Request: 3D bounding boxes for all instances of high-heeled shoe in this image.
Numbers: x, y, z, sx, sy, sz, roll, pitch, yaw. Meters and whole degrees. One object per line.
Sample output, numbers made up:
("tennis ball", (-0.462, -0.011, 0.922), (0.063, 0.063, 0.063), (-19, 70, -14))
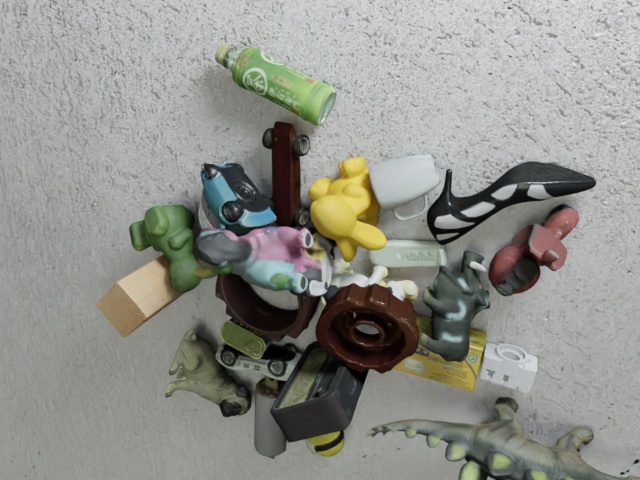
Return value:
("high-heeled shoe", (0.296, -0.046, 0.860), (0.249, 0.086, 0.145), (6, 123, 20))

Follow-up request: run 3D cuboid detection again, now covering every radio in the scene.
("radio", (0.011, 0.269, 1.016), (0.131, 0.229, 0.073), (-20, 105, 25))

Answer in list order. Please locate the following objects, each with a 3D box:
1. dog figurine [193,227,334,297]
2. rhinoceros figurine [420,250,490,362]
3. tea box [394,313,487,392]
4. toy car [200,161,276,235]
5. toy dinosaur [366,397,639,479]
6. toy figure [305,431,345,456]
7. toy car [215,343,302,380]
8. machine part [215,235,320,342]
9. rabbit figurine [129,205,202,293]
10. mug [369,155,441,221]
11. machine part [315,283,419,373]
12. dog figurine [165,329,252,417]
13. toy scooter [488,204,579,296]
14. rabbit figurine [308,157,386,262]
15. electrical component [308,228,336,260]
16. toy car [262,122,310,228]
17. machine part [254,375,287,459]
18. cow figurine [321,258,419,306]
("dog figurine", (-0.104, 0.031, 0.908), (0.219, 0.191, 0.108), (5, 82, 22))
("rhinoceros figurine", (0.230, 0.110, 0.911), (0.112, 0.073, 0.190), (12, 86, 17))
("tea box", (0.212, 0.201, 0.995), (0.170, 0.068, 0.098), (14, 115, 16))
("toy car", (-0.167, -0.065, 0.988), (0.162, 0.109, 0.103), (51, 122, 14))
("toy dinosaur", (0.324, 0.373, 0.943), (0.472, 0.198, 0.105), (10, 111, 17))
("toy figure", (0.003, 0.381, 1.150), (0.089, 0.082, 0.180), (3, 109, 24))
("toy car", (-0.129, 0.253, 1.157), (0.202, 0.073, 0.056), (6, 113, 21))
("machine part", (-0.101, 0.089, 1.061), (0.201, 0.087, 0.201), (27, 124, 12))
("rabbit figurine", (-0.286, 0.025, 1.087), (0.121, 0.159, 0.170), (-29, 79, 31))
("mug", (0.149, -0.090, 0.899), (0.107, 0.081, 0.109), (-20, 97, 19))
("machine part", (0.083, 0.154, 0.938), (0.179, 0.056, 0.179), (7, 125, 9))
("dog figurine", (-0.235, 0.302, 1.221), (0.191, 0.121, 0.172), (16, 120, 1))
("toy scooter", (0.330, 0.029, 0.838), (0.075, 0.135, 0.183), (38, 121, 3))
("rabbit figurine", (0.036, -0.043, 0.913), (0.122, 0.173, 0.162), (-22, 97, 24))
("electrical component", (-0.002, -0.003, 1.030), (0.063, 0.021, 0.093), (-5, 109, 25))
("toy car", (-0.059, -0.117, 0.991), (0.089, 0.053, 0.201), (18, 118, 35))
("machine part", (-0.108, 0.396, 1.204), (0.079, 0.079, 0.243), (12, 114, 18))
("cow figurine", (0.090, 0.098, 0.981), (0.168, 0.098, 0.068), (11, 140, 21))
